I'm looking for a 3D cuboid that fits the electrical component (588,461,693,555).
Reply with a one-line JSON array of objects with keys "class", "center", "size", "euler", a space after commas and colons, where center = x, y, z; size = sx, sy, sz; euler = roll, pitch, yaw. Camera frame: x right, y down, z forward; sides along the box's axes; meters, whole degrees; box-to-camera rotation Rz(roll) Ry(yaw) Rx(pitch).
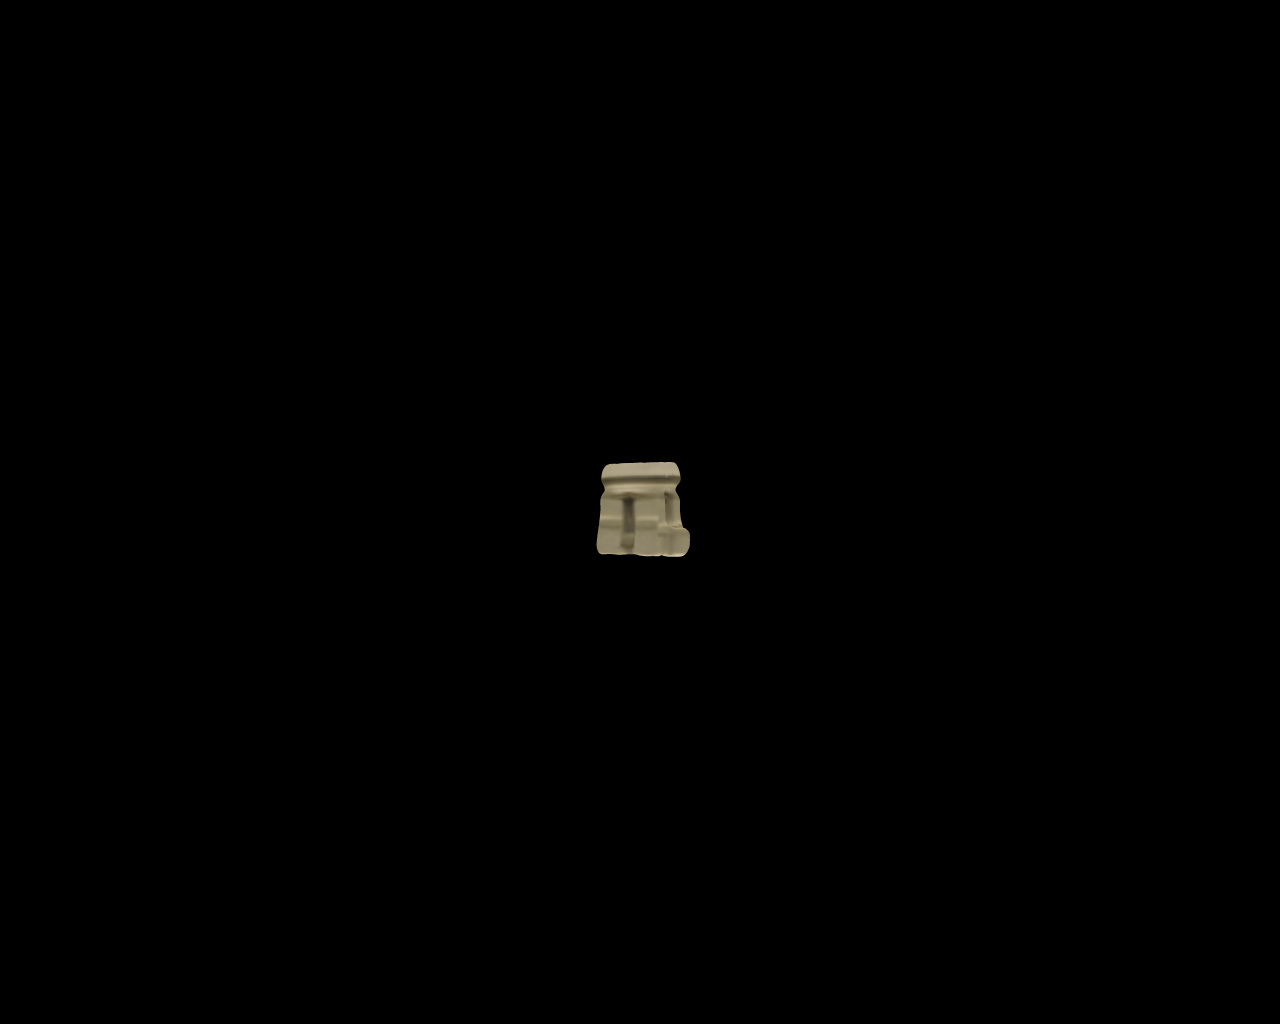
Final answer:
[{"class": "electrical component", "center": [0.001, -0.003, 0.650], "size": [0.066, 0.055, 0.048], "euler": [0, 0, 25]}]
